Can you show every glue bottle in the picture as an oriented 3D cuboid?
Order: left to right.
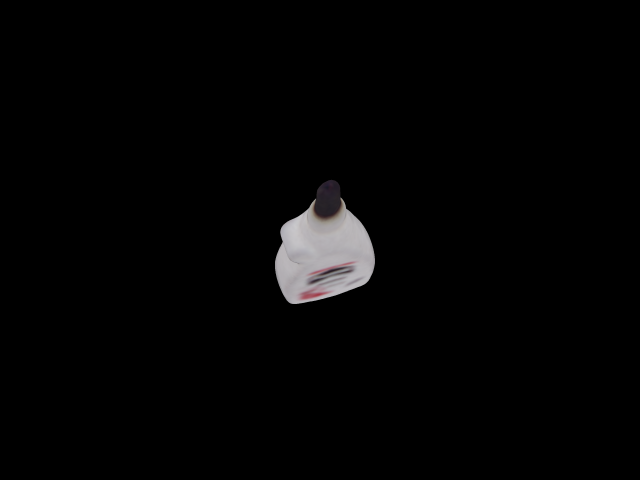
[{"bbox_3d":[0.004,0.001,0.400,0.078,0.173,0.037,-19,70,-7],"label":"glue bottle"}]
